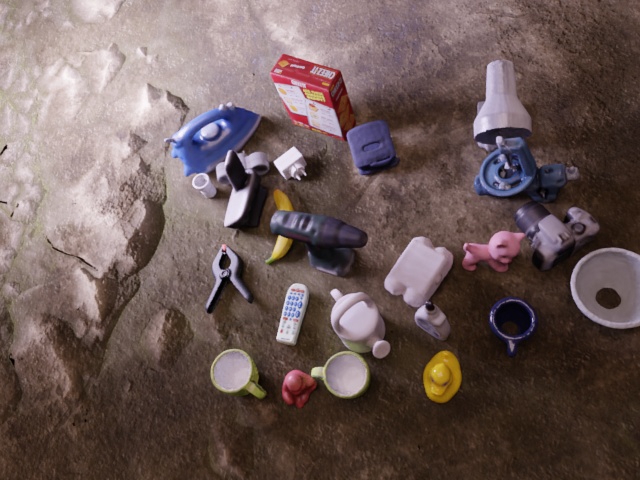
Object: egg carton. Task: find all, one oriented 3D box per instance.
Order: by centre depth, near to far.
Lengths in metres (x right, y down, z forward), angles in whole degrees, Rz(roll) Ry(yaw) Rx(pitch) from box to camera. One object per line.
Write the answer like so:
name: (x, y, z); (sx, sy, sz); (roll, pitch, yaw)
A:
egg carton: (0.217, 0.069, 1.253); (0.107, 0.069, 0.150); (30, 76, 23)

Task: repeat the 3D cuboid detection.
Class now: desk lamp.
desk lamp: (0.402, -0.284, 1.283); (0.117, 0.214, 0.203); (-2, 66, 13)

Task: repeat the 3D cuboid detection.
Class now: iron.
iron: (-0.278, -0.287, 1.487); (0.258, 0.142, 0.118); (-37, 64, -4)

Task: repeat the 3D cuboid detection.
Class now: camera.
camera: (0.491, -0.030, 1.214); (0.143, 0.101, 0.136); (-33, 63, -2)

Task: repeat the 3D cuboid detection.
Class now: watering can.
watering can: (0.080, 0.166, 1.173); (0.172, 0.194, 0.101); (26, 75, 22)

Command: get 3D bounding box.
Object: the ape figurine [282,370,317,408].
ape figurine: (-0.048, 0.305, 1.199); (0.077, 0.092, 0.076); (-20, 64, 5)

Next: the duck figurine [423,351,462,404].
duck figurine: (0.244, 0.270, 1.149); (0.077, 0.086, 0.104); (13, 70, 19)

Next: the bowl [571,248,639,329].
bowl: (0.585, 0.105, 1.147); (0.167, 0.075, 0.167); (-5, 66, 11)

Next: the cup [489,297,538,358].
cup: (0.384, 0.184, 1.148); (0.091, 0.095, 0.118); (2, 67, 15)

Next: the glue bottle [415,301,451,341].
glue bottle: (0.226, 0.154, 1.155); (0.078, 0.173, 0.037); (35, 79, 24)

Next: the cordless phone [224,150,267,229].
cordless phone: (-0.203, -0.119, 1.371); (0.094, 0.185, 0.147); (2, 67, 15)

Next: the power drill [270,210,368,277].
power drill: (0.011, 0.004, 1.252); (0.229, 0.209, 0.076); (16, 71, 19)

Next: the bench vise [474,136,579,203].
bench vise: (0.437, -0.165, 1.219); (0.207, 0.220, 0.121); (-14, 64, 7)

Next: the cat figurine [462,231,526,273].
cat figurine: (0.366, 0.018, 1.212); (0.127, 0.118, 0.067); (0, 67, 14)

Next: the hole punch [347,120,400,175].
hole punch: (0.129, -0.224, 1.391); (0.108, 0.091, 0.101); (-18, 64, 6)
